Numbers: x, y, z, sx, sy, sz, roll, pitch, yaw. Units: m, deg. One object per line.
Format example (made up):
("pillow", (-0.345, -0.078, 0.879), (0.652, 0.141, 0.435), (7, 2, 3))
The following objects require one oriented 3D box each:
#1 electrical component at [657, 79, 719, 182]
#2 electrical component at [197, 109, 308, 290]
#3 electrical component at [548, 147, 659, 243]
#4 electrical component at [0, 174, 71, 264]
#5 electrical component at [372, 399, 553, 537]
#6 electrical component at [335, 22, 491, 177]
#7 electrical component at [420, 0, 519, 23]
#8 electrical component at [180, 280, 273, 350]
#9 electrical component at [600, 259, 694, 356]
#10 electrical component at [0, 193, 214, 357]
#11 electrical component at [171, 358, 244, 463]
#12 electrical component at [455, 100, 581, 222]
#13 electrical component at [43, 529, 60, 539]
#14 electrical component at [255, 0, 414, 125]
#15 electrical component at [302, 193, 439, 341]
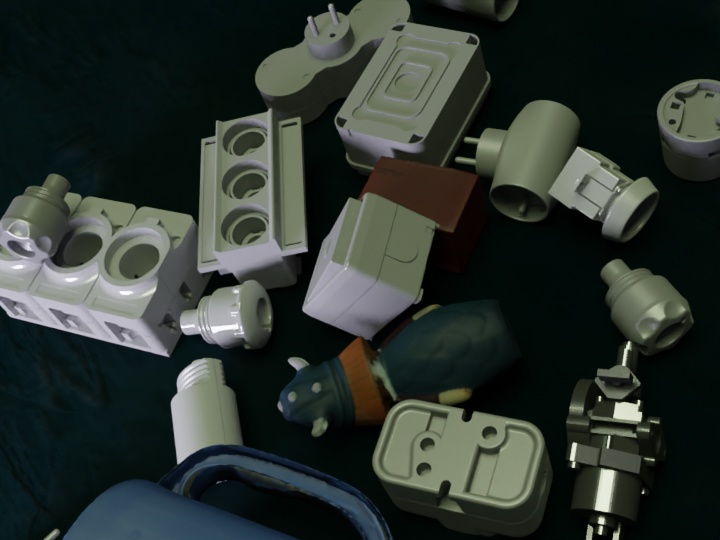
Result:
("electrical component", (0.232, -0.094, 0.732), (0.055, 0.047, 0.055), (-8, 55, 12))
("electrical component", (-0.075, -0.049, 0.788), (0.079, 0.063, 0.121), (-11, 54, 10))
("electrical component", (0.165, -0.050, 0.720), (0.055, 0.066, 0.048), (39, 109, 26))
("electrical component", (-0.226, -0.039, 0.762), (0.043, 0.043, 0.062), (7, 57, 21))
("electrical component", (0.062, 0.118, 0.633), (0.095, 0.059, 0.053), (9, 60, 22))
("electrical component", (0.042, -0.122, 0.806), (0.078, 0.057, 0.113), (17, 63, 26))
("electrical component", (0.097, -0.245, 0.881), (0.077, 0.044, 0.079), (24, 66, 30))
("electrical component", (-0.095, 0.034, 0.751), (0.062, 0.048, 0.048), (-8, 55, 21))
("electrical component", (0.176, 0.020, 0.675), (0.043, 0.043, 0.062), (-30, 52, -4))
("electrical component", (-0.195, -0.003, 0.795), (0.150, 0.061, 0.089), (11, 61, 24))
("electrical component", (-0.102, 0.095, 0.711), (0.043, 0.043, 0.081), (-18, 53, 5))
("electrical component", (0.108, -0.080, 0.764), (0.079, 0.043, 0.077), (12, 61, 24))
("electrical component", (-0.215, 0.198, 0.675), (0.079, 0.043, 0.077), (-43, 55, -14))
("electrical component", (-0.022, -0.179, 0.854), (0.138, 0.073, 0.052), (-32, 53, -5))
("electrical component", (0.000, 0.000, 0.715), (0.061, 0.096, 0.061), (24, 59, -14))
